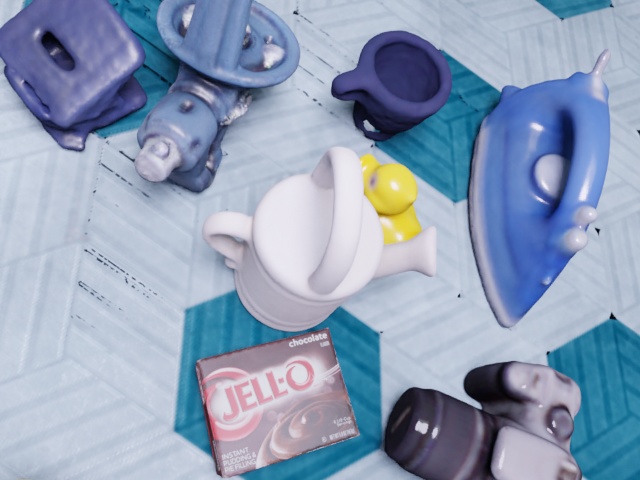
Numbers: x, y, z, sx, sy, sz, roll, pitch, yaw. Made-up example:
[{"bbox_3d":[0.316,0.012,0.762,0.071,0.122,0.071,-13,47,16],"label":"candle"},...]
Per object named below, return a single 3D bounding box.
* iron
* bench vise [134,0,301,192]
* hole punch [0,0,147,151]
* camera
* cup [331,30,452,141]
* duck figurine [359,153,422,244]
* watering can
[{"bbox_3d":[0.226,-0.052,0.549,0.119,0.141,0.258,17,66,-10],"label":"iron"},{"bbox_3d":[-0.072,-0.143,0.451,0.122,0.219,0.207,9,68,-13],"label":"bench vise"},{"bbox_3d":[-0.210,-0.150,0.483,0.101,0.091,0.108,-38,84,-25],"label":"hole punch"},{"bbox_3d":[0.133,0.157,0.465,0.137,0.100,0.143,26,65,-6],"label":"camera"},{"bbox_3d":[0.057,-0.137,0.556,0.118,0.095,0.091,-14,75,-21],"label":"cup"},{"bbox_3d":[0.062,-0.033,0.523,0.078,0.086,0.104,-39,84,-25],"label":"duck figurine"},{"bbox_3d":[0.004,-0.001,0.434,0.173,0.194,0.101,-12,74,-20],"label":"watering can"}]
